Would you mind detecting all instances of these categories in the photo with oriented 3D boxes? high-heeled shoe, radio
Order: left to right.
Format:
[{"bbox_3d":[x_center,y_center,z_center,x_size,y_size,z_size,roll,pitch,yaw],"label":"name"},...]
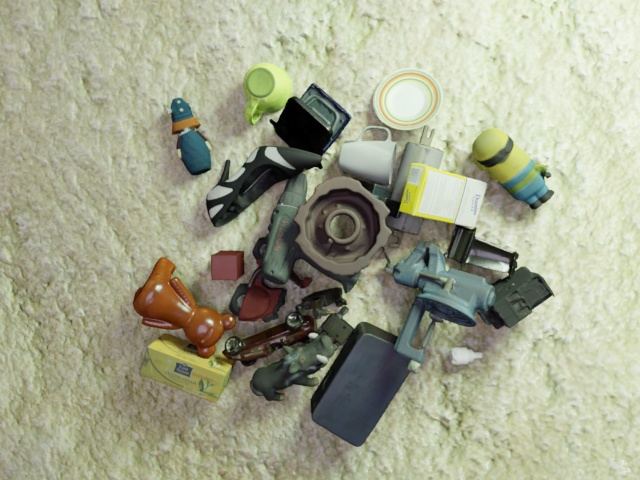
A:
[{"bbox_3d":[-0.115,-0.098,1.044,0.249,0.086,0.145,-1,76,28],"label":"high-heeled shoe"},{"bbox_3d":[0.083,0.290,1.094,0.131,0.073,0.229,29,97,-8],"label":"radio"}]

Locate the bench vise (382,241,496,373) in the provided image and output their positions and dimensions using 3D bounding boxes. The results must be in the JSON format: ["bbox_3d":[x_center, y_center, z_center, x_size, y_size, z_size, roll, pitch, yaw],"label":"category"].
[{"bbox_3d":[0.198,0.127,1.010,0.224,0.128,0.240,21,75,21],"label":"bench vise"}]

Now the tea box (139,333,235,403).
[{"bbox_3d":[-0.272,0.262,1.114,0.170,0.098,0.068,19,99,0],"label":"tea box"}]

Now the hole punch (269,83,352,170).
[{"bbox_3d":[-0.015,-0.226,1.044,0.142,0.092,0.115,41,142,-1],"label":"hole punch"}]

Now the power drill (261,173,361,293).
[{"bbox_3d":[-0.002,-0.003,1.053,0.207,0.086,0.232,27,70,-10],"label":"power drill"}]

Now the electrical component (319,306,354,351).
[{"bbox_3d":[0.038,0.184,1.118,0.063,0.021,0.094,39,97,-1],"label":"electrical component"}]

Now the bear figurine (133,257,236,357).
[{"bbox_3d":[-0.278,0.141,1.105,0.196,0.132,0.120,31,100,-18],"label":"bear figurine"}]

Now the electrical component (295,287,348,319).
[{"bbox_3d":[0.008,0.127,1.079,0.078,0.102,0.045,-18,91,31],"label":"electrical component"}]

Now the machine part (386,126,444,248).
[{"bbox_3d":[0.181,-0.100,1.045,0.079,0.079,0.243,15,98,2],"label":"machine part"}]

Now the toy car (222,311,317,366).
[{"bbox_3d":[-0.100,0.208,1.096,0.202,0.089,0.053,-23,56,5],"label":"toy car"}]

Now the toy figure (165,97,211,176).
[{"bbox_3d":[-0.264,-0.207,1.075,0.058,0.064,0.154,-19,91,44],"label":"toy figure"}]

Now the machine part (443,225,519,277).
[{"bbox_3d":[0.323,0.024,1.061,0.139,0.039,0.084,23,95,16],"label":"machine part"}]

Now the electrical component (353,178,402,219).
[{"bbox_3d":[0.103,-0.071,1.035,0.047,0.119,0.074,12,102,-36],"label":"electrical component"}]

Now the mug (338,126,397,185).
[{"bbox_3d":[0.092,-0.166,1.043,0.107,0.081,0.109,7,98,10],"label":"mug"}]

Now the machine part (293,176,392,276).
[{"bbox_3d":[0.041,-0.023,0.982,0.179,0.056,0.179,0,87,4],"label":"machine part"}]

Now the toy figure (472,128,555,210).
[{"bbox_3d":[0.368,-0.137,1.018,0.082,0.089,0.180,-42,90,1],"label":"toy figure"}]

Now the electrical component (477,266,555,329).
[{"bbox_3d":[0.368,0.113,1.037,0.134,0.115,0.058,-36,91,6],"label":"electrical component"}]

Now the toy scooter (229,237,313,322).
[{"bbox_3d":[-0.095,0.096,1.093,0.135,0.075,0.183,24,93,0],"label":"toy scooter"}]

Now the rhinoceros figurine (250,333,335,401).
[{"bbox_3d":[-0.054,0.252,1.082,0.190,0.073,0.112,-31,137,14],"label":"rhinoceros figurine"}]
